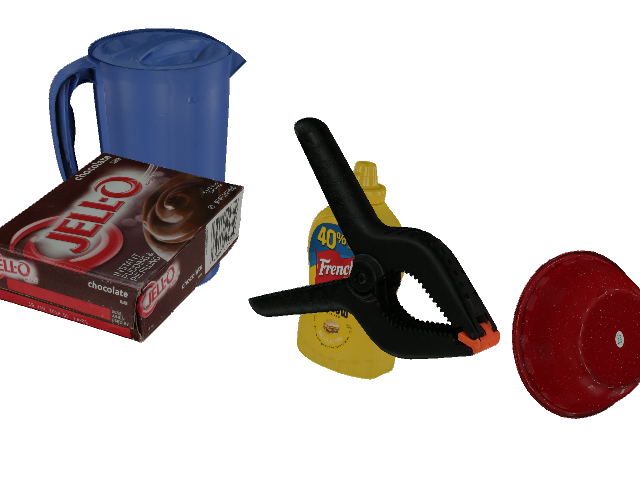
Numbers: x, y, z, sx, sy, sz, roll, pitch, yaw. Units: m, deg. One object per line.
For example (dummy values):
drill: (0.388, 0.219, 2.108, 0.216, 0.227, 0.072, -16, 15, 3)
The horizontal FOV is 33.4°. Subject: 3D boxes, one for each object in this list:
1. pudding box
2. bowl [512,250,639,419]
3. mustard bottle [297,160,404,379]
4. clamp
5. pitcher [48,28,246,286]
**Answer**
pudding box: (-0.103, 0.000, 0.552, 0.090, 0.039, 0.113, 15, 31, 17)
bowl: (0.260, 0.090, 1.000, 0.161, 0.162, 0.055, 0, 0, -27)
mustard bottle: (0.031, 0.023, 0.967, 0.096, 0.192, 0.058, 19, 21, 37)
clamp: (0.037, 0.013, 0.760, 0.210, 0.165, 0.036, 24, 25, 35)
pitcher: (-0.162, -0.075, 1.033, 0.149, 0.243, 0.144, 10, 27, 15)
